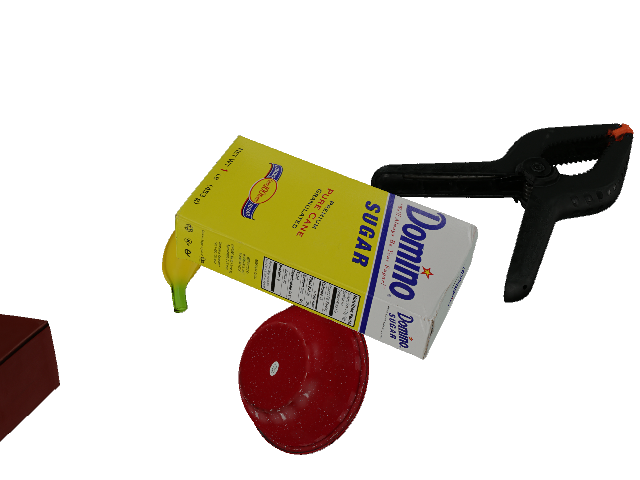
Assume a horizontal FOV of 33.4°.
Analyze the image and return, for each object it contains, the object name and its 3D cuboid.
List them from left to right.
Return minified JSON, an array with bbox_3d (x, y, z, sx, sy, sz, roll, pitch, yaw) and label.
[{"bbox_3d":[-0.219,0.090,0.708,0.053,0.051,0.078,7,29,23],"label":"foam brick"},{"bbox_3d":[-0.063,-0.014,0.902,0.197,0.069,0.037,-34,-7,-24],"label":"banana"},{"bbox_3d":[-0.031,0.133,1.078,0.162,0.162,0.055,0,-15,40],"label":"bowl"},{"bbox_3d":[0.004,0.000,0.686,0.176,0.048,0.093,19,47,14],"label":"sugar box"},{"bbox_3d":[0.167,-0.035,0.813,0.209,0.036,0.165,-20,46,-20],"label":"clamp"}]
